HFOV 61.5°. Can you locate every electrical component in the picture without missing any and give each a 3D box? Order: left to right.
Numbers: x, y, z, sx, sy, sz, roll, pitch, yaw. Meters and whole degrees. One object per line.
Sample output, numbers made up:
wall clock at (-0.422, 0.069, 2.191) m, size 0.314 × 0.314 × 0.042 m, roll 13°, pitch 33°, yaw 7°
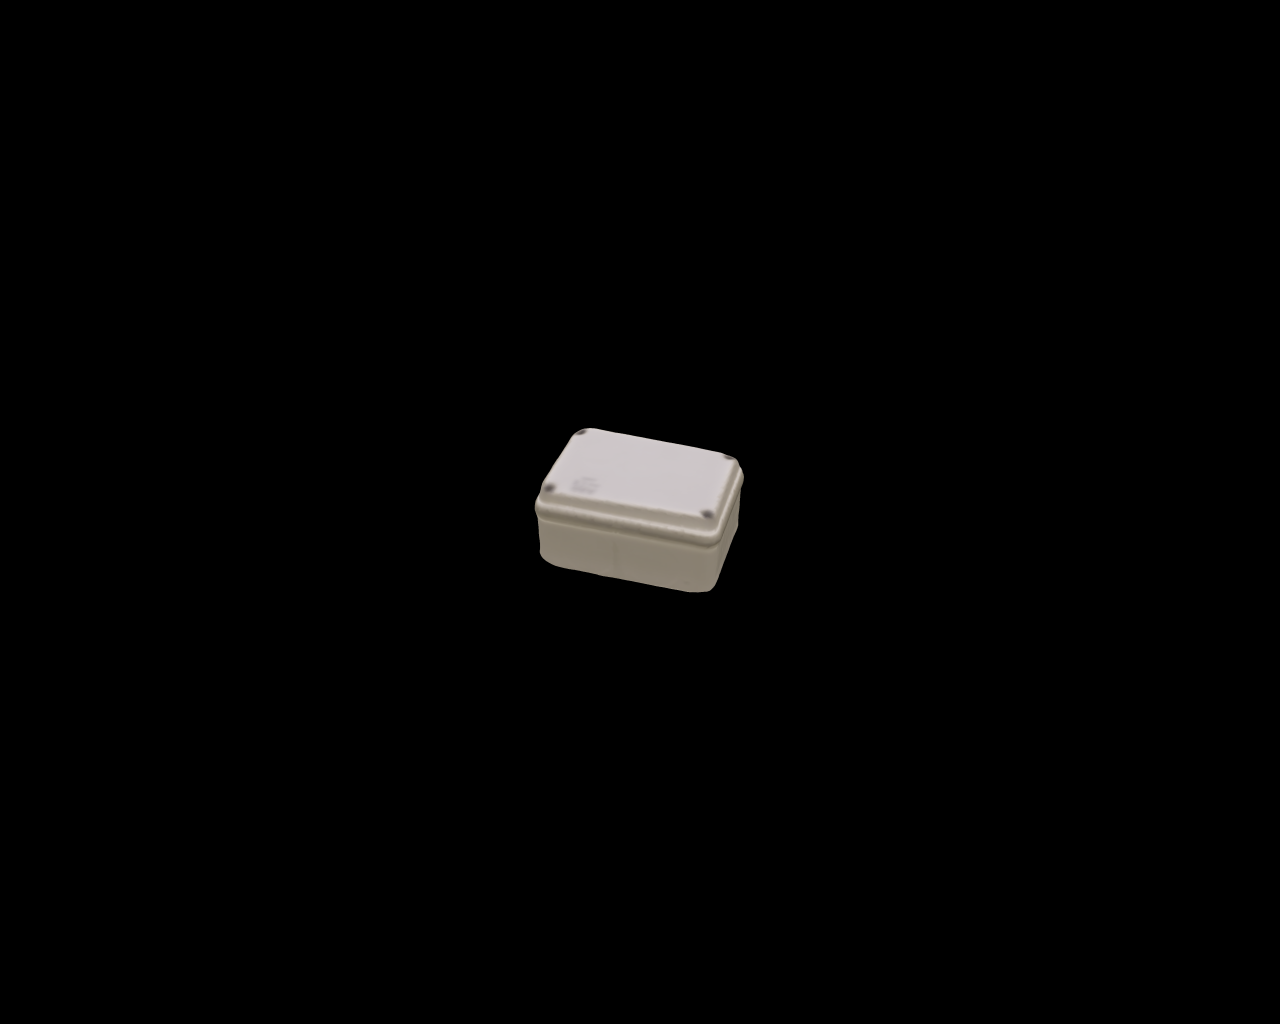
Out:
electrical component at (0.001, -0.003, 0.650) m, size 0.113 × 0.057 × 0.078 m, roll 11°, pitch 40°, yaw 13°
